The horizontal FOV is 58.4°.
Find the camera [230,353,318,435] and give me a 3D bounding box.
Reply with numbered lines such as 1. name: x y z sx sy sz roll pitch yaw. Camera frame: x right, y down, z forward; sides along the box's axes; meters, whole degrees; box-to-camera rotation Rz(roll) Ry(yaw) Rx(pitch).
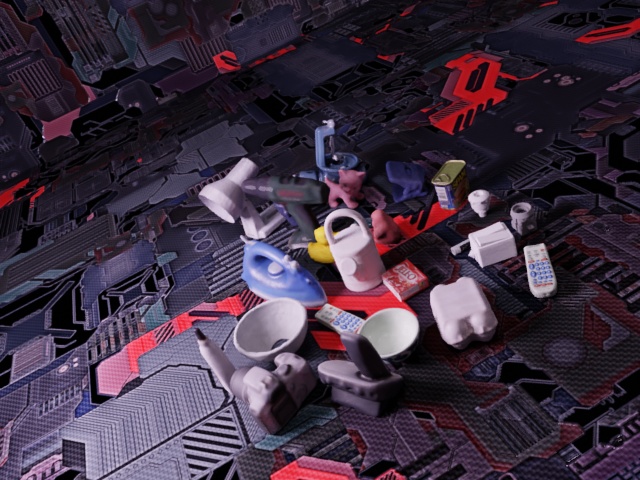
1. camera: -0.103 0.274 1.103 0.136 0.101 0.143 14 49 43

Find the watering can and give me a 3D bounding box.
1. watering can: 0.075 0.017 1.267 0.101 0.194 0.172 -25 34 -2

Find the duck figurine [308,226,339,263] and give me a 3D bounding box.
1. duck figurine: 0.013 0.005 1.420 0.104 0.086 0.077 -6 38 25

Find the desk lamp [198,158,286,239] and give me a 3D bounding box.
1. desk lamp: -0.209 -0.107 1.593 0.203 0.214 0.117 -42 38 -25

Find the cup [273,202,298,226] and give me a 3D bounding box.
1. cup: -0.073 -0.080 1.581 0.091 0.095 0.117 -14 35 14

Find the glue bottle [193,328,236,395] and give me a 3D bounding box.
1. glue bottle: -0.212 0.237 1.155 0.037 0.173 0.077 -39 36 -22

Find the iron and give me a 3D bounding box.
1. iron: -0.092 0.066 1.348 0.257 0.142 0.119 17 50 44

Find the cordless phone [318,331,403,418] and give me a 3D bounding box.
1. cordless phone: 0.056 0.214 1.014 0.147 0.185 0.094 4 43 35

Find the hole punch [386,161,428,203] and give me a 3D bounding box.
1. hole punch: 0.231 -0.168 1.523 0.101 0.091 0.108 -16 34 11

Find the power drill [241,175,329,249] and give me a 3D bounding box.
1. power drill: -0.072 -0.078 1.476 0.229 0.209 0.076 -5 38 25

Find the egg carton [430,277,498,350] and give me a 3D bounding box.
1. egg carton: 0.271 0.137 1.096 0.107 0.069 0.150 -19 34 6

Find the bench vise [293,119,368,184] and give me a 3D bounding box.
1. bench vise: 0.014 -0.215 1.603 0.207 0.220 0.121 -31 34 -11

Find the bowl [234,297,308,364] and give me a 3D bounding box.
1. bowl: -0.094 0.204 1.218 0.167 0.075 0.167 -16 34 11

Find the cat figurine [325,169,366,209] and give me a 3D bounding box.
1. cat figurine: 0.070 -0.151 1.574 0.127 0.118 0.067 5 43 36

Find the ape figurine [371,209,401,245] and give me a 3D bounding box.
1. ape figurine: 0.152 -0.036 1.388 0.075 0.092 0.078 13 48 42
